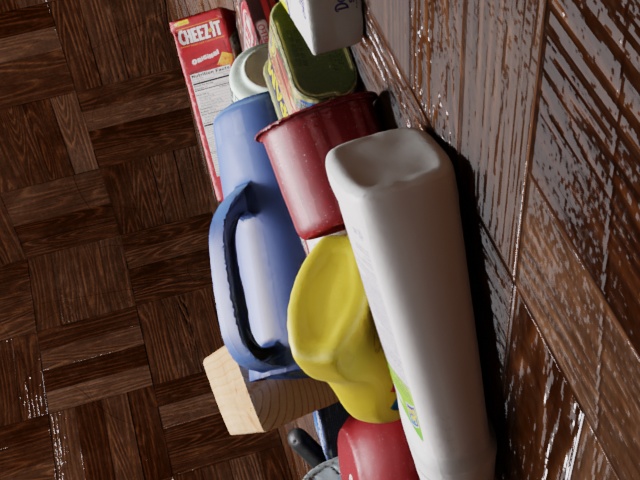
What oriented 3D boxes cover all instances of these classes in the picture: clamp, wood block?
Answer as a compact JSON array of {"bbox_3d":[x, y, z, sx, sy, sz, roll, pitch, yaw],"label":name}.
[{"bbox_3d":[0.027,0.285,1.253,0.120,0.039,0.171,14,-145,-52],"label":"clamp"},{"bbox_3d":[-0.050,0.137,1.071,0.206,0.090,0.090,139,110,-73],"label":"wood block"}]

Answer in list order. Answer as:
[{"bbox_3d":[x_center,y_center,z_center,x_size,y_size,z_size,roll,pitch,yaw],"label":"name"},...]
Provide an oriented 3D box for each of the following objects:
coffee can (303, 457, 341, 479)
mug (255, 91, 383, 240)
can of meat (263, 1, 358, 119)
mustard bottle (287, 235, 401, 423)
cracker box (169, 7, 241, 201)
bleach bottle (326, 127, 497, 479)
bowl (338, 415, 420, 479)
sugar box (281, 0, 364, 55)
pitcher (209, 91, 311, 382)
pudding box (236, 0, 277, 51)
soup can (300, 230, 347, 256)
[{"bbox_3d":[0.044,0.312,1.128,0.103,0.102,0.140,-130,27,-73],"label":"coffee can"},{"bbox_3d":[0.015,-0.051,0.764,0.117,0.093,0.081,-12,-99,-67],"label":"mug"},{"bbox_3d":[-0.007,-0.131,0.848,0.084,0.057,0.102,100,155,-65],"label":"can of meat"},{"bbox_3d":[0.039,0.080,0.774,0.191,0.058,0.096,53,-136,-54],"label":"mustard bottle"},{"bbox_3d":[-0.102,-0.159,1.268,0.164,0.072,0.214,-45,-60,-78],"label":"cracker box"},{"bbox_3d":[0.067,0.063,0.666,0.102,0.068,0.251,-114,9,-66],"label":"bleach bottle"},{"bbox_3d":[0.053,0.215,0.985,0.162,0.055,0.162,172,90,-79],"label":"bowl"},{"bbox_3d":[-0.015,-0.219,0.786,0.176,0.048,0.093,-119,15,-47],"label":"sugar box"},{"bbox_3d":[-0.025,-0.002,0.917,0.149,0.145,0.243,102,155,-82],"label":"pitcher"},{"bbox_3d":[-0.062,-0.216,1.139,0.113,0.039,0.090,98,157,-70],"label":"pudding box"},{"bbox_3d":[0.016,-0.012,0.835,0.068,0.068,0.102,115,136,-78],"label":"soup can"}]
